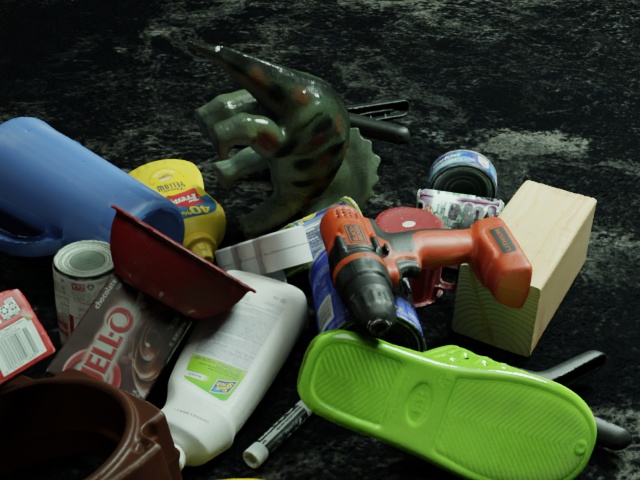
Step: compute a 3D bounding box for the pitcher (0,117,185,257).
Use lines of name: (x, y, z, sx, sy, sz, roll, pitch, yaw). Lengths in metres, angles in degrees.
pitcher: (-0.276, -0.032, 1.182, 0.243, 0.149, 0.144, 27, -3, 32)

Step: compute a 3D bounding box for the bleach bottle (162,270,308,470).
bleach bottle: (-0.100, 0.129, 1.020, 0.103, 0.068, 0.250, 13, 37, 17)

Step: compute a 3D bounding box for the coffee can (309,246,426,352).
coffee can: (0.046, 0.073, 1.080, 0.102, 0.103, 0.140, 0, 34, -6)

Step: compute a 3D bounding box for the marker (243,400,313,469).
marker: (-0.029, 0.172, 0.999, 0.020, 0.020, 0.120, 22, 38, 26)

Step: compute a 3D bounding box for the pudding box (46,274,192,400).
pudding box: (-0.188, 0.103, 1.003, 0.090, 0.039, 0.113, 31, 69, 1)

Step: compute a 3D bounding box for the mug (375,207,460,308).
mug: (0.106, 0.020, 1.184, 0.117, 0.081, 0.093, 20, 37, 24)

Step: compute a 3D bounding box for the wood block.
wood block: (0.228, 0.026, 1.180, 0.090, 0.091, 0.205, 18, 36, 22)

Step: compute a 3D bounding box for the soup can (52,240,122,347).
soup can: (-0.231, 0.060, 1.073, 0.068, 0.102, 0.068, 2, 33, -2)

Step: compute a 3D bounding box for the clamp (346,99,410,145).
clamp: (0.031, -0.168, 1.493, 0.210, 0.036, 0.164, 0, 21, -3)

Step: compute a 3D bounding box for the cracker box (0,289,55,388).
cracker box: (-0.350, 0.120, 0.899, 0.214, 0.072, 0.163, -18, 12, 46)

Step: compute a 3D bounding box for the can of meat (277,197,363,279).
can of meat: (-0.008, 0.001, 1.192, 0.083, 0.102, 0.057, -25, 87, -31)

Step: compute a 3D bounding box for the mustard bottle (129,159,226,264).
mustard bottle: (-0.163, -0.025, 1.250, 0.096, 0.058, 0.192, -13, 37, -20)

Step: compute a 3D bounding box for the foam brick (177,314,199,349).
foam brick: (-0.168, 0.073, 1.105, 0.052, 0.051, 0.078, -24, 42, -35)

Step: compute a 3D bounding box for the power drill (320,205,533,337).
power drill: (0.101, 0.028, 1.013, 0.187, 0.057, 0.184, 2, 33, -14)

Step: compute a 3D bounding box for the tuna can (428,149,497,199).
tuna can: (0.176, -0.067, 1.320, 0.086, 0.086, 0.033, 6, 35, 3)

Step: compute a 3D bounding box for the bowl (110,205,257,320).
bowl: (-0.143, 0.030, 1.020, 0.162, 0.055, 0.162, 31, -4, 2)

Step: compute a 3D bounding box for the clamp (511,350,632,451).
clamp: (0.211, 0.148, 1.038, 0.171, 0.039, 0.120, 7, 33, 5)
